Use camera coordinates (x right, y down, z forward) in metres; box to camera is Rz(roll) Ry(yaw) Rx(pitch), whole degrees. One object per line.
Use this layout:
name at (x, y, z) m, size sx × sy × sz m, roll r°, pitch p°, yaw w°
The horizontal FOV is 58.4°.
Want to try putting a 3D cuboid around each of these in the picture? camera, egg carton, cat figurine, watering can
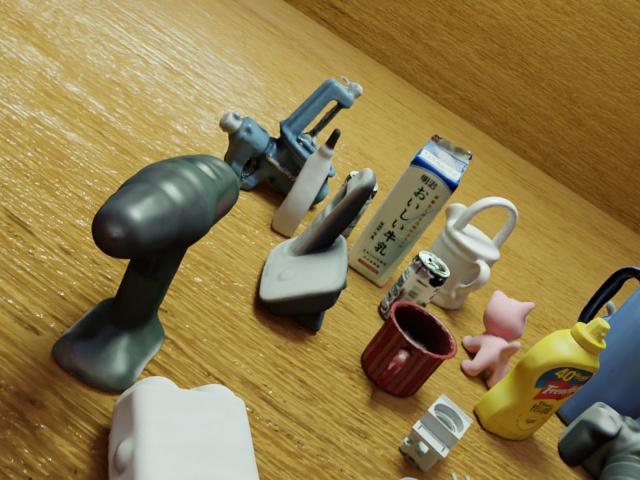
camera at (0.382, 0.286, 0.715) m, size 0.143 × 0.100 × 0.137 m, roll 43°, pitch 28°, yaw 20°
egg carton at (-0.101, 0.169, 0.419) m, size 0.107 × 0.069 × 0.150 m, roll 16°, pitch 31°, yaw -30°
cat figurine at (0.262, 0.134, 0.824) m, size 0.067 × 0.117 × 0.128 m, roll 31°, pitch 26°, yaw -3°
watering can at (0.236, 0.006, 0.927) m, size 0.101 × 0.194 × 0.172 m, roll 8°, pitch 35°, yaw -40°

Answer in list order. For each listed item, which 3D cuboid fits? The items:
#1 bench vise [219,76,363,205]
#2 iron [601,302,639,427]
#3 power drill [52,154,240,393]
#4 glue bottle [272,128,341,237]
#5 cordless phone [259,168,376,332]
bench vise at (-0.038, -0.161, 0.882) m, size 0.208 × 0.219 × 0.121 m, roll 5°, pitch 37°, yaw -43°
iron at (0.520, 0.223, 0.929) m, size 0.258 × 0.141 × 0.119 m, roll 40°, pitch 27°, yaw 14°
power drill at (-0.141, 0.021, 0.471) m, size 0.075 × 0.208 × 0.230 m, roll 31°, pitch 26°, yaw -4°
glue bottle at (-0.015, -0.089, 0.837) m, size 0.037 × 0.173 × 0.078 m, roll 27°, pitch 27°, yaw -10°
cordless phone at (0.006, 0.002, 0.691) m, size 0.094 × 0.185 × 0.147 m, roll 26°, pitch 27°, yaw -13°
